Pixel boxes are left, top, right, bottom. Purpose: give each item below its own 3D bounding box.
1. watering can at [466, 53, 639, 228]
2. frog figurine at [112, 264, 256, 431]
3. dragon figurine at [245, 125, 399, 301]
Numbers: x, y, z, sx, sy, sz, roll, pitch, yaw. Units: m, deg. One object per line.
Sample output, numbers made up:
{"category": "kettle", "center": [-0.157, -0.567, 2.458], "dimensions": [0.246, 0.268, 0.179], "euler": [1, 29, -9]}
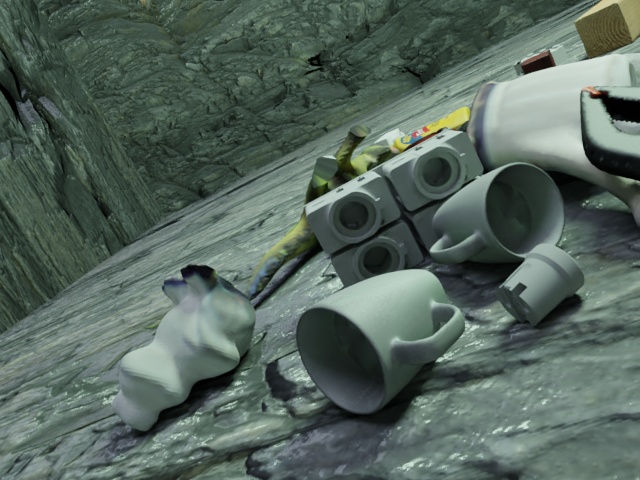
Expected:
{"category": "watering can", "center": [0.255, -0.113, 0.535], "dimensions": [0.223, 0.102, 0.355], "euler": [-4, 32, 39]}
{"category": "frog figurine", "center": [-0.139, 0.120, 0.541], "dimensions": [0.137, 0.121, 0.162], "euler": [-8, 59, 37]}
{"category": "dragon figurine", "center": [0.003, -0.043, 0.851], "dimensions": [0.415, 0.122, 0.240], "euler": [-45, 0, -20]}
